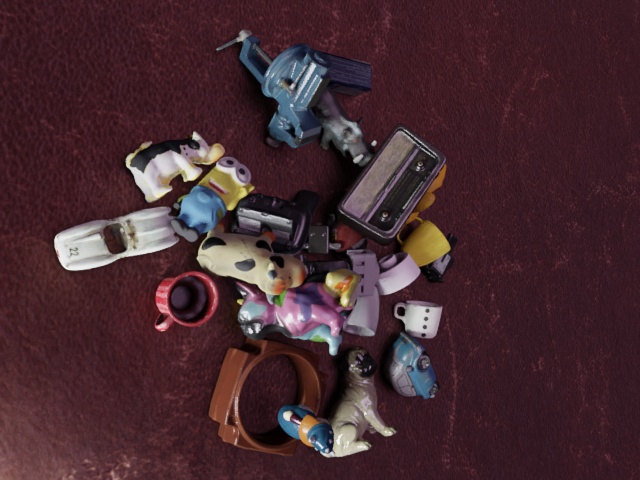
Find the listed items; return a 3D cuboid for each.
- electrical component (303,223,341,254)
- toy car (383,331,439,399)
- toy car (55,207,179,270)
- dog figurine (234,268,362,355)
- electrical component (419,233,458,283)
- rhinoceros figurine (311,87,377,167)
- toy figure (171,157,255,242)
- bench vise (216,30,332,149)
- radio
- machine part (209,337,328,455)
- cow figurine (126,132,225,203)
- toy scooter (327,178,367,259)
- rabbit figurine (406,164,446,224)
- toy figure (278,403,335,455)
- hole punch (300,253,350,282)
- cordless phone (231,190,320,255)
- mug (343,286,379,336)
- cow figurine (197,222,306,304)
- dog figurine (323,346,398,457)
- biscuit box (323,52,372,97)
[{"bbox_3d":[-0.002,-0.003,1.111,0.094,0.021,0.063,2,87,6],"label":"electrical component"},{"bbox_3d":[0.197,0.296,1.219,0.103,0.109,0.161,-25,115,-9],"label":"toy car"},{"bbox_3d":[-0.332,-0.005,0.897,0.202,0.056,0.073,-17,97,-33],"label":"toy car"},{"bbox_3d":[-0.049,0.113,1.003,0.219,0.108,0.191,18,58,8],"label":"dog figurine"},{"bbox_3d":[0.289,0.038,1.316,0.074,0.048,0.119,38,68,-27],"label":"electrical component"},{"bbox_3d":[0.046,-0.239,1.132,0.073,0.112,0.190,-44,102,-30],"label":"rhinoceros figurine"},{"bbox_3d":[-0.196,-0.076,0.966,0.082,0.089,0.180,48,60,-26],"label":"toy figure"},{"bbox_3d":[-0.081,-0.300,1.034,0.129,0.223,0.241,-35,76,-35],"label":"bench vise"},{"bbox_3d":[0.147,-0.108,1.097,0.131,0.073,0.229,35,80,7],"label":"radio"},{"bbox_3d":[-0.093,0.295,1.025,0.201,0.087,0.201,24,76,-31],"label":"machine part"},{"bbox_3d":[-0.255,-0.146,0.954,0.167,0.068,0.098,-39,103,-30],"label":"cow figurine"},{"bbox_3d":[0.077,-0.054,1.164,0.184,0.075,0.135,-40,108,-32],"label":"toy scooter"},{"bbox_3d":[0.216,-0.110,1.219,0.122,0.162,0.173,22,103,-5],"label":"rabbit figurine"},{"bbox_3d":[-0.021,0.323,0.927,0.064,0.155,0.057,10,85,-32],"label":"toy figure"},{"bbox_3d":[0.000,0.095,1.109,0.116,0.092,0.142,-2,91,-9],"label":"hole punch"},{"bbox_3d":[-0.080,-0.061,1.060,0.184,0.147,0.088,-64,164,-52],"label":"cordless phone"},{"bbox_3d":[0.097,0.149,1.166,0.109,0.081,0.107,31,63,-39],"label":"mug"},{"bbox_3d":[-0.120,0.041,0.944,0.127,0.195,0.085,-69,169,-55],"label":"cow figurine"},{"bbox_3d":[0.054,0.335,1.126,0.172,0.121,0.190,-17,83,-37],"label":"dog figurine"},{"bbox_3d":[0.015,-0.359,1.146,0.202,0.059,0.062,3,88,-34],"label":"biscuit box"}]
